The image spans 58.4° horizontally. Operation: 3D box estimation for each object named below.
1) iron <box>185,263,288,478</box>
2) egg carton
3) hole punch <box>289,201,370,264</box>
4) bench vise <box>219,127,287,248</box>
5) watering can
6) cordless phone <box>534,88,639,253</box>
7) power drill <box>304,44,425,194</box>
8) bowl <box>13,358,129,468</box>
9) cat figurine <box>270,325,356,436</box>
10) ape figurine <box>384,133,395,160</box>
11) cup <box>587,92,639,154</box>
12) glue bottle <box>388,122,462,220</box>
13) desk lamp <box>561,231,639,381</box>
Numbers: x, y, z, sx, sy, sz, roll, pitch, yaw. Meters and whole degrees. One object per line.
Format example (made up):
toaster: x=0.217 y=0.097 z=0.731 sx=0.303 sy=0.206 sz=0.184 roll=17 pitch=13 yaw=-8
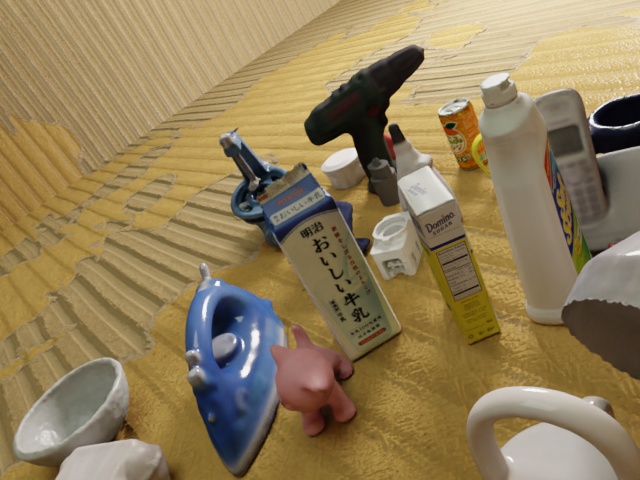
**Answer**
iron: x=-0.121 y=0.140 z=0.697 sx=0.118 sy=0.142 sz=0.258 roll=-25 pitch=27 yaw=10
egg carton: x=-0.247 y=0.287 z=0.649 sx=0.150 sy=0.069 sz=0.107 roll=-17 pitch=30 yaw=24
hole punch: x=0.008 y=0.003 z=0.859 sx=0.108 sy=0.091 sz=0.101 roll=-7 pitch=35 yaw=38
bench vise: x=-0.125 y=-0.109 z=1.037 sx=0.121 sy=0.220 sz=0.207 roll=-34 pitch=27 yaw=-7
watering can: x=0.149 y=0.163 z=0.336 sx=0.100 sy=0.194 sz=0.173 roll=-18 pitch=29 yaw=21
cordless phone: x=0.309 y=-0.082 z=0.606 sx=0.147 sy=0.185 sz=0.094 roll=-14 pitch=31 yaw=28
power drill: x=0.100 y=-0.191 z=0.969 sx=0.229 sy=0.209 sz=0.075 roll=-22 pitch=28 yaw=15
bowl: x=-0.324 y=0.248 z=0.786 sx=0.167 sy=0.075 sz=0.167 roll=-23 pitch=28 yaw=13
cat figurine: x=-0.013 y=0.142 z=0.614 sx=0.067 sy=0.118 sz=0.127 roll=-25 pitch=28 yaw=9
ape figurine: x=0.111 y=-0.193 z=1.091 sx=0.077 sy=0.092 sz=0.076 roll=0 pitch=40 yaw=45
cup: x=0.369 y=-0.111 z=0.695 sx=0.117 sy=0.095 sz=0.091 roll=-27 pitch=27 yaw=6
glue bottle: x=0.135 y=-0.087 z=0.798 sx=0.077 sy=0.173 sz=0.037 roll=-7 pitch=35 yaw=37
desk lamp: x=0.275 y=0.045 z=0.391 sx=0.203 sy=0.214 sz=0.117 roll=-42 pitch=30 yaw=-23
